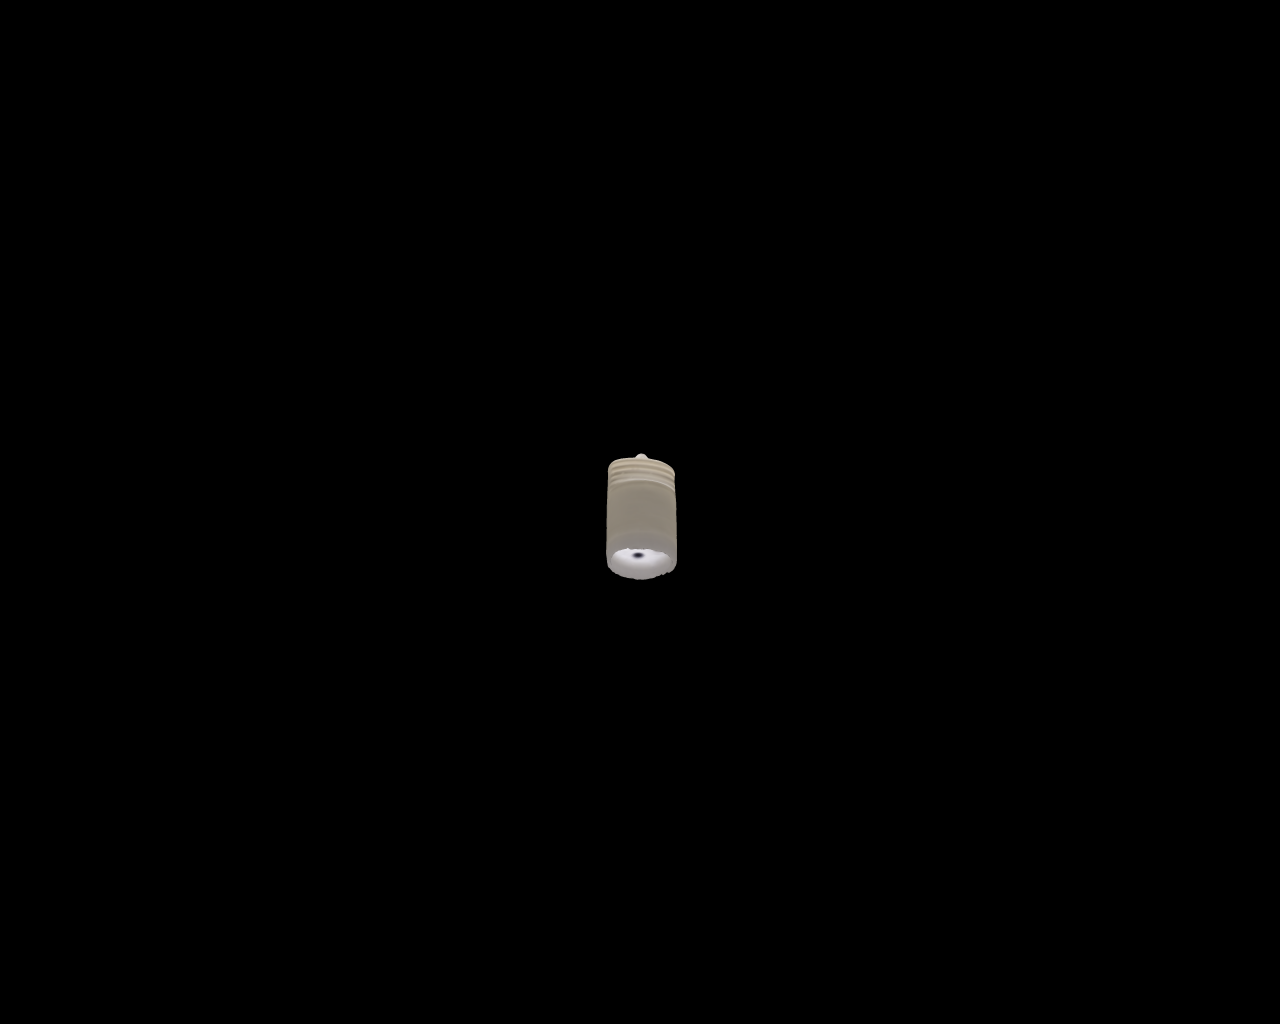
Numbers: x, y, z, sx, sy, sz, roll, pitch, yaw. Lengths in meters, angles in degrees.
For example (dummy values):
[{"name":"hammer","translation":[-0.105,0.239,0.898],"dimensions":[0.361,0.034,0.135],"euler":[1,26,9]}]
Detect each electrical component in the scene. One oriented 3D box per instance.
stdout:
[{"name":"electrical component","translation":[0.001,-0.003,0.650],"dimensions":[0.043,0.081,0.043],"euler":[0,-30,0]}]
